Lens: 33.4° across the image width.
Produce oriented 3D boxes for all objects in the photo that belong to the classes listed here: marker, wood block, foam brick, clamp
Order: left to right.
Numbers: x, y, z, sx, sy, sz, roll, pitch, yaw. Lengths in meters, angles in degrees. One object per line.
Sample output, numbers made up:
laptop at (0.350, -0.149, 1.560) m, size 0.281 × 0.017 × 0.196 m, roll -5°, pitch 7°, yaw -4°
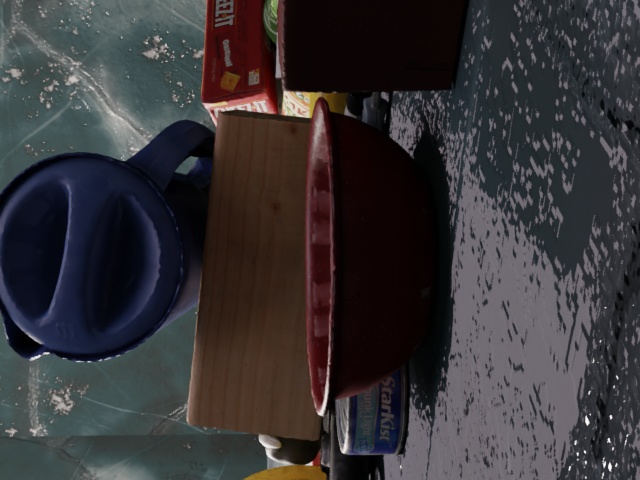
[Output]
wood block at (-0.031, 0.020, 0.724) m, size 0.091 × 0.090 × 0.206 m, roll -68°, pitch -15°, yaw -81°
clamp at (0.018, 0.147, 0.746) m, size 0.120 × 0.039 × 0.171 m, roll 84°, pitch -169°, yaw -65°
marker at (0.024, -0.079, 0.782) m, size 0.121 × 0.020 × 0.020 m, roll 98°, pitch 171°, yaw -62°
foam brick at (0.020, -0.100, 0.467) m, size 0.051 × 0.078 × 0.053 m, roll -97°, pitch 8°, yaw -47°

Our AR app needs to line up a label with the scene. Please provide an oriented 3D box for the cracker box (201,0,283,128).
cracker box at (-0.055, -0.137, 1.095) m, size 0.213 × 0.072 × 0.164 m, roll 64°, pitch -161°, yaw -52°

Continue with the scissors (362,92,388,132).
scissors at (0.034, -0.059, 0.669) m, size 0.202 × 0.016 × 0.096 m, roll 96°, pitch 176°, yaw -59°

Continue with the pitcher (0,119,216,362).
pitcher at (-0.126, -0.003, 0.779) m, size 0.242 × 0.149 × 0.145 m, roll -23°, pitch -75°, yaw -81°

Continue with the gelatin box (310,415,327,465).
gelatin box at (0.002, 0.178, 0.997) m, size 0.089 × 0.030 × 0.073 m, roll 105°, pitch 163°, yaw -75°

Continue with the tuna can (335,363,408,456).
tuna can at (0.029, 0.084, 0.630) m, size 0.086 × 0.033 × 0.086 m, roll 179°, pitch 90°, yaw -86°

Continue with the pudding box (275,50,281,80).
pudding box at (0.005, -0.159, 0.737) m, size 0.114 × 0.039 × 0.090 m, roll 180°, pitch 91°, yaw -65°

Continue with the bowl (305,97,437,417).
bowl at (0.024, 0.008, 0.545) m, size 0.162 × 0.055 × 0.162 m, roll 180°, pitch 90°, yaw -86°

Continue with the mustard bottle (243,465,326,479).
mustard bottle at (-0.012, 0.231, 0.742) m, size 0.191 × 0.096 × 0.058 m, roll -101°, pitch 13°, yaw -69°

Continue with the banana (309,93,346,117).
banana at (0.015, -0.116, 0.835) m, size 0.069 × 0.037 × 0.198 m, roll -54°, pitch -28°, yaw -60°
